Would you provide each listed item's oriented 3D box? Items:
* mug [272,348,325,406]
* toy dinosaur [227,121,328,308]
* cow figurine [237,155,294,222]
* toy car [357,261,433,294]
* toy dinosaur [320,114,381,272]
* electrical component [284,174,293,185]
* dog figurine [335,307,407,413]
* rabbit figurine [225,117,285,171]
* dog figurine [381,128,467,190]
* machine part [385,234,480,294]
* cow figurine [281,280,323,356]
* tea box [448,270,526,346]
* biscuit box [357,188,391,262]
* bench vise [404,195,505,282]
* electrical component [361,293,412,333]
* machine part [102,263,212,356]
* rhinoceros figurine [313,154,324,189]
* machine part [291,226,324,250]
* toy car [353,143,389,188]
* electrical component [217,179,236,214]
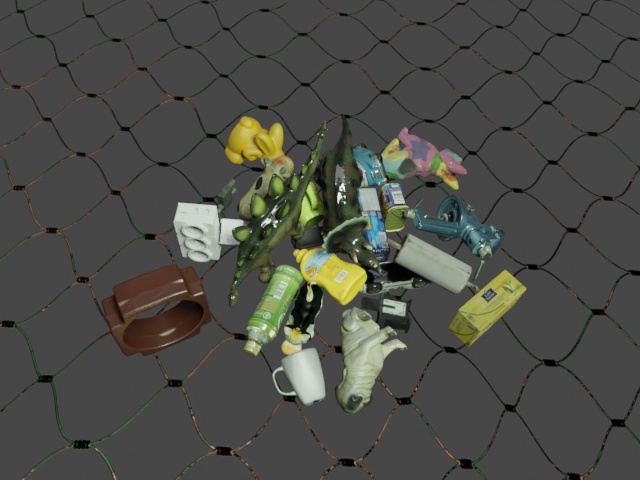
[{"bbox_3d":[-0.040,0.295,1.132,0.109,0.080,0.107,-17,68,-20],"label":"mug"},{"bbox_3d":[-0.098,-0.055,1.250,0.105,0.198,0.471,26,79,13],"label":"toy dinosaur"},{"bbox_3d":[-0.136,-0.130,1.347,0.085,0.127,0.195,34,83,7],"label":"cow figurine"},{"bbox_3d":[0.180,0.085,1.302,0.202,0.056,0.073,-7,64,-7],"label":"toy car"},{"bbox_3d":[0.053,-0.118,1.254,0.131,0.192,0.404,-7,87,-2],"label":"toy dinosaur"},{"bbox_3d":[-0.094,-0.143,1.440,0.102,0.045,0.078,-28,85,-12],"label":"electrical component"},{"bbox_3d":[0.069,0.257,1.164,0.190,0.121,0.173,-50,37,-11],"label":"dog figurine"},{"bbox_3d":[-0.153,-0.253,1.465,0.173,0.162,0.122,47,52,5],"label":"rabbit figurine"},{"bbox_3d":[0.285,-0.201,1.472,0.219,0.108,0.191,32,59,14],"label":"dog figurine"},{"bbox_3d":[0.261,0.056,1.252,0.243,0.079,0.079,27,58,2],"label":"machine part"},{"bbox_3d":[-0.037,0.176,1.201,0.068,0.098,0.167,18,57,1],"label":"cow figurine"},{"bbox_3d":[0.386,0.157,1.242,0.170,0.098,0.068,-34,66,-25],"label":"tea box"},{"bbox_3d":[0.130,-0.038,1.376,0.059,0.062,0.203,-3,57,-7],"label":"biscuit box"},{"bbox_3d":[0.326,-0.031,1.338,0.240,0.128,0.224,10,46,-18],"label":"bench vise"},{"bbox_3d":[0.152,0.166,1.244,0.119,0.047,0.075,7,48,1],"label":"electrical component"},{"bbox_3d":[-0.341,0.149,1.136,0.201,0.200,0.087,-21,58,-16],"label":"machine part"},{"bbox_3d":[0.028,-0.144,1.419,0.073,0.112,0.190,-26,48,-1],"label":"rhinoceros figurine"},{"bbox_3d":[-0.003,-0.004,1.360,0.139,0.039,0.084,-10,63,-12],"label":"machine part"},{"bbox_3d":[0.108,-0.183,1.428,0.103,0.109,0.162,-28,32,-10],"label":"toy car"},{"bbox_3d":[-0.248,-0.112,1.399,0.021,0.063,0.094,24,59,11],"label":"electrical component"}]
